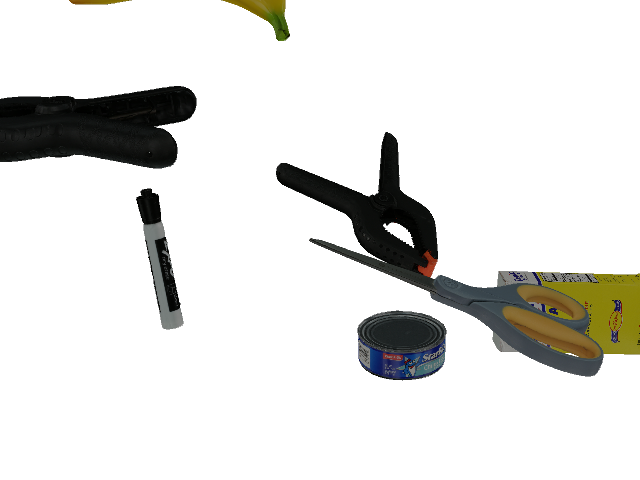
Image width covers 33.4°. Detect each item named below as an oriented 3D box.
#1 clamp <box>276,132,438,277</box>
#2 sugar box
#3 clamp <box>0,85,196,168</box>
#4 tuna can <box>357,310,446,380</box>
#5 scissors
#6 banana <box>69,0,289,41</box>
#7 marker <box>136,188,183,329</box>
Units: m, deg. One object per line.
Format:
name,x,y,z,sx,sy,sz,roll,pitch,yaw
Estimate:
clamp,0.056,-0.036,1.201,0.164,0.210,0.036,-14,-37,-23
sugar box,0.298,0.087,1.271,0.176,0.093,0.048,0,18,-4
clamp,-0.163,-0.078,0.707,0.171,0.039,0.120,4,18,8
tuna can,0.079,0.101,1.033,0.086,0.034,0.086,-1,22,0
scissors,0.098,0.031,0.716,0.202,0.016,0.096,28,27,17
banana,-0.109,-0.208,0.867,0.198,0.069,0.037,11,-41,16
marker,-0.136,0.016,0.900,0.020,0.121,0.020,-8,15,2
